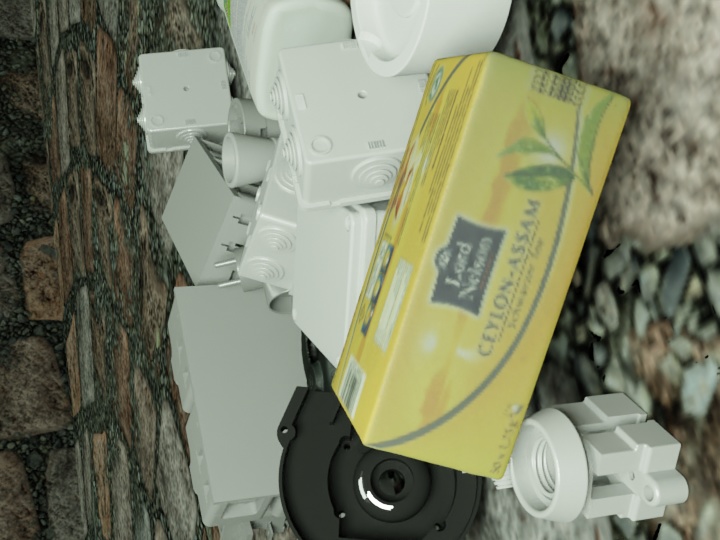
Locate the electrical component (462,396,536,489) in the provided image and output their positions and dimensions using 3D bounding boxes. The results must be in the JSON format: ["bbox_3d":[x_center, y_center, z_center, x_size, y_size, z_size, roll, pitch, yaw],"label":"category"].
[{"bbox_3d":[0.068,0.071,0.551,0.043,0.043,0.081,143,121,-65],"label":"electrical component"}]

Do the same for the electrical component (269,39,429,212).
[{"bbox_3d":[0.000,-0.089,0.631,0.048,0.100,0.099,99,159,-61],"label":"electrical component"}]

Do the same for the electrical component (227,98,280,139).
[{"bbox_3d":[-0.082,-0.116,0.902,0.055,0.047,0.055,177,90,-69],"label":"electrical component"}]

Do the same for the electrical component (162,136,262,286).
[{"bbox_3d":[-0.120,-0.048,0.968,0.089,0.062,0.150,-65,30,17],"label":"electrical component"}]

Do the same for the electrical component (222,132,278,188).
[{"bbox_3d":[-0.074,-0.089,0.860,0.044,0.065,0.044,176,90,-68],"label":"electrical component"}]

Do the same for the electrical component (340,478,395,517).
[{"bbox_3d":[-0.005,0.180,0.736,0.089,0.056,0.050,122,139,-57],"label":"electrical component"}]

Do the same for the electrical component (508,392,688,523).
[{"bbox_3d":[0.098,0.081,0.461,0.066,0.055,0.048,-132,43,-58],"label":"electrical component"}]

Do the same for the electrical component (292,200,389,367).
[{"bbox_3d":[0.000,0.000,0.698,0.109,0.056,0.108,-141,51,-62],"label":"electrical component"}]

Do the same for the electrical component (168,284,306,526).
[{"bbox_3d":[-0.088,0.105,0.870,0.060,0.105,0.186,117,144,-52],"label":"electrical component"}]

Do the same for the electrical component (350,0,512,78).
[{"bbox_3d":[0.042,-0.155,0.562,0.108,0.060,0.108,177,90,-69],"label":"electrical component"}]

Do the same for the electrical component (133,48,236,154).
[{"bbox_3d":[-0.169,-0.167,1.052,0.048,0.100,0.099,111,150,-71],"label":"electrical component"}]

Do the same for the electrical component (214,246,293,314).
[{"bbox_3d":[-0.078,-0.004,0.868,0.043,0.079,0.077,83,174,-64],"label":"electrical component"}]

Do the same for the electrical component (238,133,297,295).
[{"bbox_3d":[-0.053,-0.043,0.797,0.099,0.048,0.099,119,165,-54],"label":"electrical component"}]

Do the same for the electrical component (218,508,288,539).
[{"bbox_3d":[-0.099,0.215,0.973,0.042,0.064,0.081,109,149,-41],"label":"electrical component"}]
